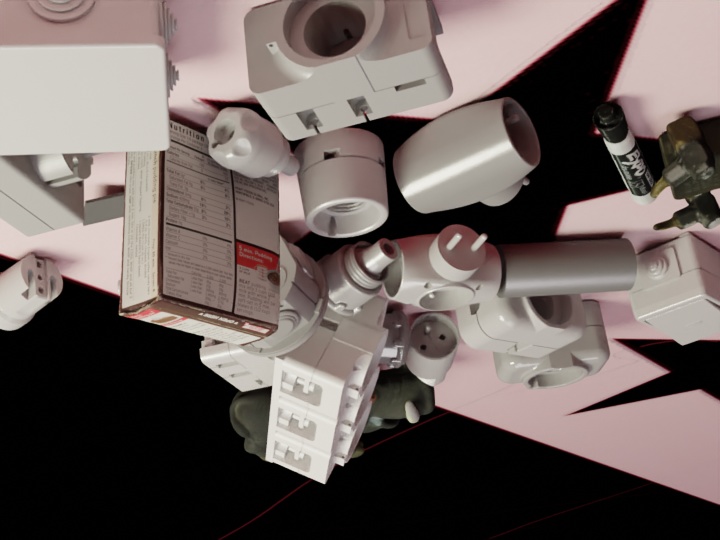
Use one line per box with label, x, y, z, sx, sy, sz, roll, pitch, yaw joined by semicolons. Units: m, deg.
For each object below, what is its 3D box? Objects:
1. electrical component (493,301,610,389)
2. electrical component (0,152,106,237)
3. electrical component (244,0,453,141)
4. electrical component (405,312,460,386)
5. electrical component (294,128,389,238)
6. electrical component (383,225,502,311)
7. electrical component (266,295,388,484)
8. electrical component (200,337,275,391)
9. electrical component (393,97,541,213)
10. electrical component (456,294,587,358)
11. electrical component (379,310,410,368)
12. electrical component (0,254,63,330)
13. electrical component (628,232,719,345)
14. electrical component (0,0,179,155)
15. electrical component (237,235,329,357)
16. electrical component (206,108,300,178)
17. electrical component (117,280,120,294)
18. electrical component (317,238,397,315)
electrical component;0.165;0.067;0.936;0.095;0.059;0.053;-5;155;-5
electrical component;-0.169;-0.062;0.578;0.076;0.047;0.083;-13;155;13
electrical component;-0.007;-0.107;0.522;0.089;0.050;0.055;-13;155;13
electrical component;0.061;0.072;0.939;0.043;0.043;0.081;-5;156;-5
electrical component;-0.010;-0.051;0.646;0.055;0.047;0.055;-6;155;-3
electrical component;0.065;-0.007;0.768;0.077;0.044;0.079;2;153;-20
electrical component;-0.023;0.089;0.839;0.062;0.089;0.150;22;142;9
electrical component;-0.085;0.058;0.859;0.056;0.050;0.089;-13;155;12
electrical component;0.074;-0.062;0.650;0.077;0.043;0.079;-23;151;32
electrical component;0.132;0.032;0.858;0.095;0.053;0.059;11;150;-34
electrical component;0.009;0.056;0.890;0.062;0.048;0.048;4;154;-7
electrical component;-0.233;0.014;0.739;0.046;0.040;0.040;-30;148;29
electrical component;0.254;0.016;0.849;0.062;0.061;0.096;-25;150;34
electrical component;-0.136;-0.098;0.507;0.100;0.048;0.099;-3;155;-10
electrical component;-0.066;0.015;0.738;0.080;0.080;0.051;-15;149;17
electrical component;-0.057;-0.068;0.612;0.035;0.035;0.061;-22;154;29
electrical component;-0.140;0.010;0.761;0.061;0.035;0.035;-5;156;0
electrical component;0.000;0.000;0.766;0.048;0.048;0.062;15;140;-40
